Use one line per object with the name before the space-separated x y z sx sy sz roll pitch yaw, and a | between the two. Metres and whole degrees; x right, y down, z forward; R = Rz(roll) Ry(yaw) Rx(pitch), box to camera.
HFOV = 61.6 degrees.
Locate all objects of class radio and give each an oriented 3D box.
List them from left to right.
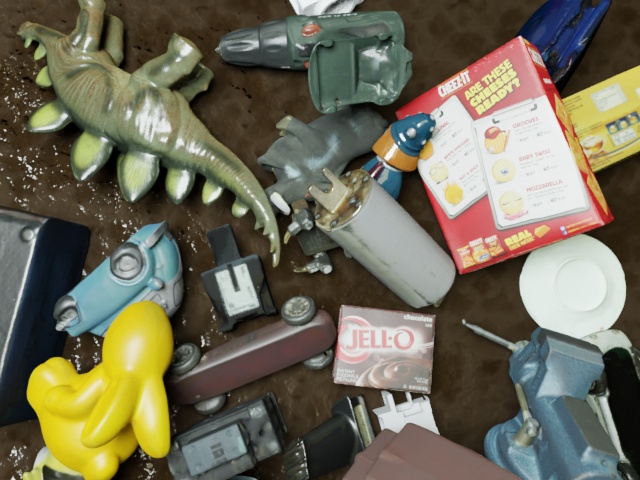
radio | -0.333 0.081 0.589 0.073 0.131 0.229 9 81 -1

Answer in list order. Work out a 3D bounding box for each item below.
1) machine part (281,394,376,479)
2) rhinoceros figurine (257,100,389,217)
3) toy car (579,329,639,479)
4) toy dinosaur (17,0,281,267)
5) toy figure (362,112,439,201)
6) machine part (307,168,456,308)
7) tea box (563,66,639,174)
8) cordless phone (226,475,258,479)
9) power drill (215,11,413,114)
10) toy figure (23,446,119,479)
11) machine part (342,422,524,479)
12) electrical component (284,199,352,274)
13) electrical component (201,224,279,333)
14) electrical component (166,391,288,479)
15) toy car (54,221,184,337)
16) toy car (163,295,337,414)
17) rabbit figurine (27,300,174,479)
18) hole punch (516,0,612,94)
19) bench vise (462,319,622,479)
machine part | 0.014 0.220 0.583 0.039 0.139 0.084 -19 84 40
rhinoceros figurine | -0.005 -0.101 0.655 0.190 0.073 0.112 -37 94 -7
toy car | 0.351 0.204 0.616 0.073 0.056 0.201 -14 83 -9
toy dinosaur | -0.209 -0.145 0.638 0.472 0.105 0.198 31 90 16
toy figure | 0.079 -0.083 0.622 0.058 0.064 0.154 30 117 3
machine part | 0.075 0.002 0.590 0.243 0.079 0.079 39 81 -32
tea box | 0.326 -0.128 0.659 0.170 0.068 0.098 -23 82 -3
cordless phone | -0.030 0.293 0.577 0.184 0.089 0.146 -27 105 -14
power drill | 0.001 -0.211 0.619 0.232 0.207 0.085 -10 117 -9
toy figure | -0.266 0.303 0.583 0.089 0.082 0.180 -1 77 -12
machine part | 0.127 0.286 0.513 0.202 0.200 0.087 19 41 38
electrical component | -0.001 -0.003 0.624 0.078 0.102 0.045 -10 46 4
electrical component | -0.102 0.045 0.639 0.075 0.047 0.119 -23 82 -4
electrical component | -0.097 0.212 0.570 0.115 0.134 0.058 -24 80 -5
toy car | -0.212 0.060 0.611 0.161 0.109 0.103 -43 102 2
toy car | -0.078 0.130 0.610 0.202 0.089 0.053 -22 37 -1
rabbit figurine | -0.206 0.144 0.536 0.121 0.163 0.173 26 104 -33
hole punch | 0.280 -0.239 0.657 0.092 0.115 0.142 36 82 13
bench vise | 0.217 0.219 0.569 0.129 0.224 0.240 13 114 -15
